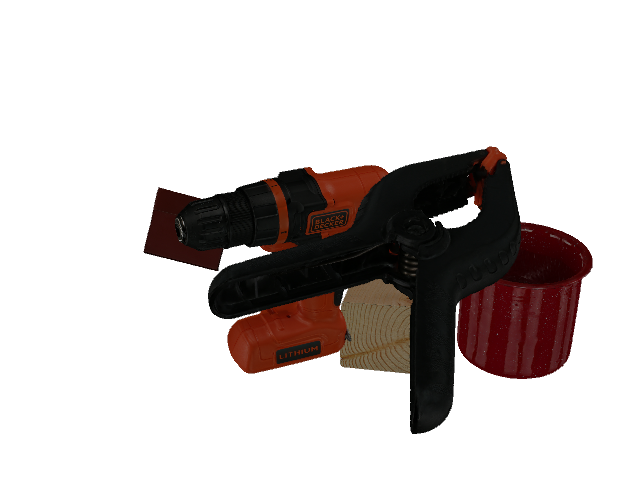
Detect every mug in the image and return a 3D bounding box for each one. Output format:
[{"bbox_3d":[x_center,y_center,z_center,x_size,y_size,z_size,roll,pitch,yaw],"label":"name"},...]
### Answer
[{"bbox_3d":[0.136,0.038,0.764,0.093,0.081,0.117,-8,30,-16],"label":"mug"}]

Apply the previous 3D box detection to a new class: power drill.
[{"bbox_3d":[-0.034,0.026,0.887,0.184,0.188,0.057,-11,45,-21],"label":"power drill"}]

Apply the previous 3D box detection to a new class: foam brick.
[{"bbox_3d":[-0.132,-0.011,1.060,0.078,0.051,0.053,15,26,-8],"label":"foam brick"}]

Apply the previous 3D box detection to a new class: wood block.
[{"bbox_3d":[0.087,0.083,1.378,0.091,0.090,0.206,5,20,9],"label":"wood block"}]

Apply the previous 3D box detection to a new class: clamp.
[{"bbox_3d":[0.047,0.015,0.492,0.171,0.039,0.120,-35,61,-30],"label":"clamp"}]
